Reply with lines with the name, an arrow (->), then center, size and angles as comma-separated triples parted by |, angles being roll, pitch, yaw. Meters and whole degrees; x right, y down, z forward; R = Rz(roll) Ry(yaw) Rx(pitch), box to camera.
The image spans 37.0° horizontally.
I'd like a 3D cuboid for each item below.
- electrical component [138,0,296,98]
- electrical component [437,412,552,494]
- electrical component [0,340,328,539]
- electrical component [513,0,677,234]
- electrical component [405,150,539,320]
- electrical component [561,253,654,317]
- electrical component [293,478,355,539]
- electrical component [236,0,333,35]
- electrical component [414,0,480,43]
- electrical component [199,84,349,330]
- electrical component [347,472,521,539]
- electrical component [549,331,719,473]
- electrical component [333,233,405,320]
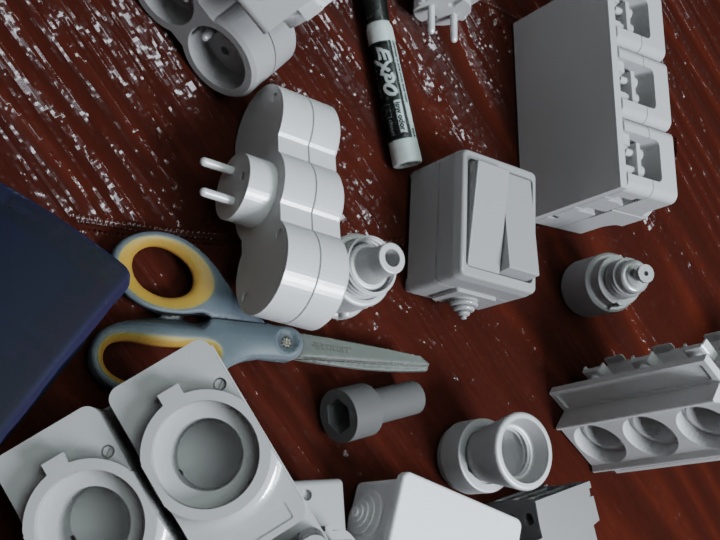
electrical component -> -0.084, -0.170, 0.593 | 0.138, 0.052, 0.073 | 52, 54, -15
electrical component -> 0.078, 0.109, 0.634 | 0.045, 0.055, 0.045 | 10, 72, -34
electrical component -> -0.065, 0.136, 0.469 | 0.105, 0.060, 0.186 | -31, 84, -8
electrical component -> 0.160, -0.109, 0.732 | 0.062, 0.089, 0.150 | 10, 72, -34
electrical component -> 0.071, -0.018, 0.660 | 0.062, 0.061, 0.096 | 14, 69, -33
electrical component -> 0.167, 0.008, 0.717 | 0.040, 0.078, 0.040 | 4, 80, -21
electrical component -> -0.025, 0.147, 0.536 | 0.047, 0.076, 0.083 | 5, 75, -35
electrical component -> -0.005, -0.204, 0.585 | 0.060, 0.105, 0.186 | 50, 30, -19
electrical component -> 0.054, -0.185, 0.701 | 0.066, 0.047, 0.076 | 12, 70, -33
electrical component -> -0.052, -0.039, 0.568 | 0.074, 0.052, 0.138 | 17, 55, -32
electrical component -> 0.034, 0.167, 0.590 | 0.100, 0.048, 0.099 | 28, 63, -27
electrical component -> 0.194, 0.085, 0.684 | 0.078, 0.121, 0.063 | 49, 52, -16
electrical component -> 0.000, 0.000, 0.602 | 0.048, 0.062, 0.048 | 10, 72, -33
